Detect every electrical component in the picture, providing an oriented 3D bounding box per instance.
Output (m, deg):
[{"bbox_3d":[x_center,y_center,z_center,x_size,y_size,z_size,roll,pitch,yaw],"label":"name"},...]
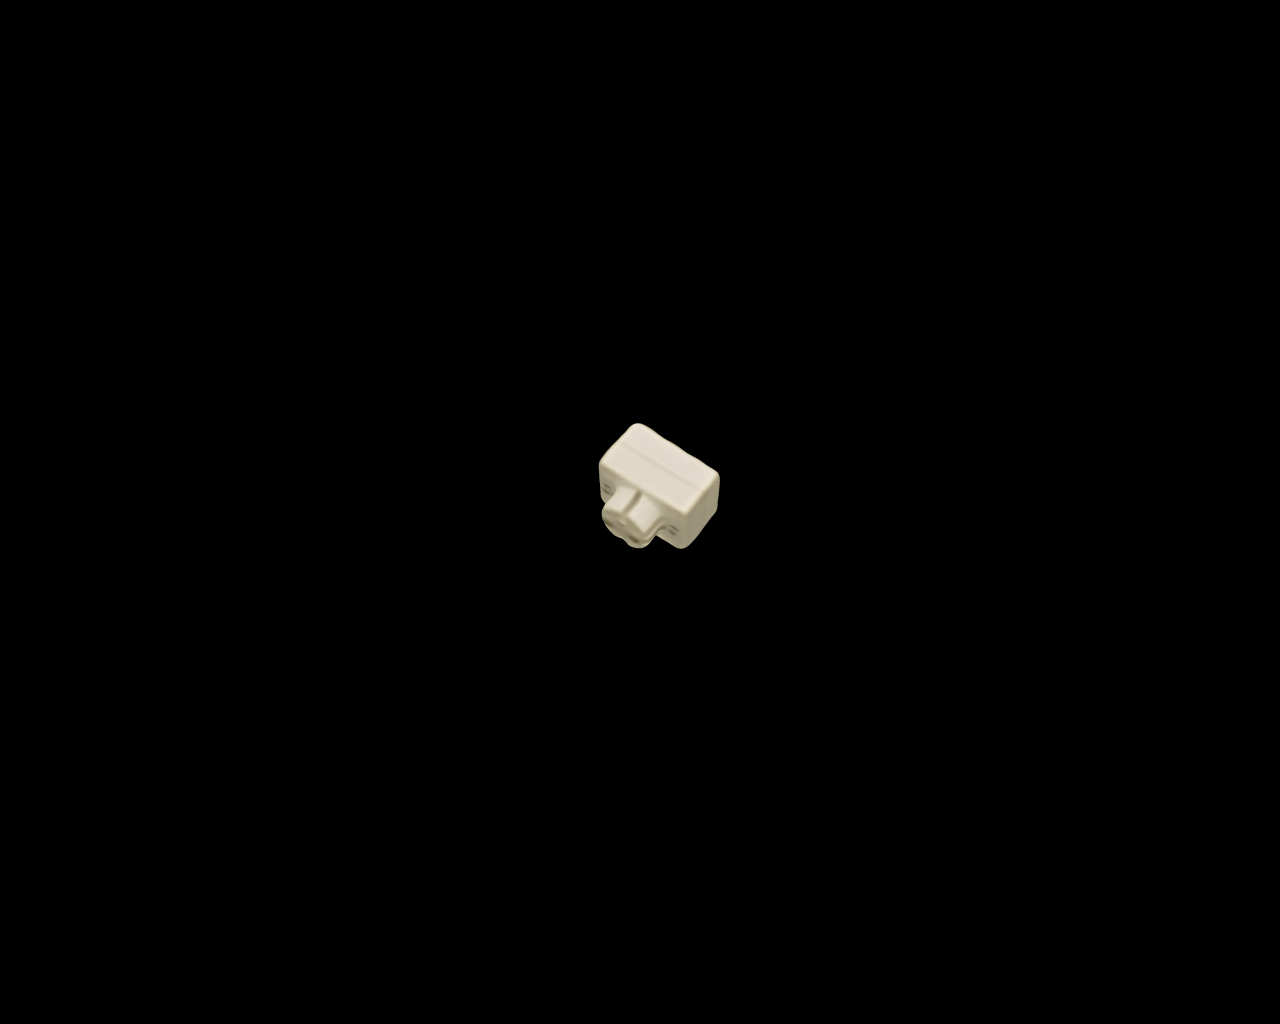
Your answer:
[{"bbox_3d":[0.001,-0.003,0.650,0.066,0.077,0.047,32,-26,18],"label":"electrical component"}]
